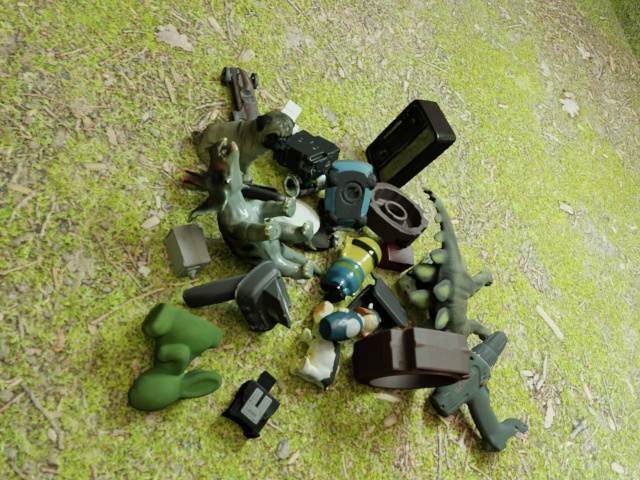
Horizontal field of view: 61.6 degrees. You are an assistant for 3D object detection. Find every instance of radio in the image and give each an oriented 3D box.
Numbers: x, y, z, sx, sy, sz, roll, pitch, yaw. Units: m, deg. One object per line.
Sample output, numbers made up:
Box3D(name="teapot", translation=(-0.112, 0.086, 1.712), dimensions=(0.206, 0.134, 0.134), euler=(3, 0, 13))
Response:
Box3D(name="radio", translation=(0.215, -0.232, 1.324), dimensions=(0.073, 0.229, 0.131), euler=(-3, 65, -38))

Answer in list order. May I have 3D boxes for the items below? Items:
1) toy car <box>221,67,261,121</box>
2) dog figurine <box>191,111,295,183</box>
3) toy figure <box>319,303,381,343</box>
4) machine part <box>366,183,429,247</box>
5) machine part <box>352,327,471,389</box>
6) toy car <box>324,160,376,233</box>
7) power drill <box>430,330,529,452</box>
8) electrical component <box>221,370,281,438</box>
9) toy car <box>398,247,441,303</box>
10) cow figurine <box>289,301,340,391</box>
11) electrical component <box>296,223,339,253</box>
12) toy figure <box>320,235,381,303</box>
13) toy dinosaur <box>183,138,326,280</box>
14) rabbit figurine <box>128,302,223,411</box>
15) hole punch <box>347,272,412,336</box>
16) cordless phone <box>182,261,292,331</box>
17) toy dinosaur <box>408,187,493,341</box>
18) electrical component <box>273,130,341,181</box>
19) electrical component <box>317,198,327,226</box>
Box3D(name="toy car", translation=(-0.172, -0.326, 1.231), dimensions=(0.089, 0.053, 0.202), euler=(3, 59, -28))
Box3D(name="dog figurine", translation=(-0.161, -0.220, 1.105), dimensions=(0.172, 0.190, 0.121), euler=(10, 61, -26))
Box3D(name="toy figure", translation=(0.067, 0.165, 1.056), dimensions=(0.154, 0.064, 0.058), euler=(-3, 37, -40))
Box3D(name="machine part", translation=(0.173, -0.060, 1.285), dimensions=(0.179, 0.056, 0.179), euler=(21, 37, -17))
Box3D(name="machine part", translation=(0.183, 0.243, 1.077), dimensions=(0.201, 0.201, 0.087), euler=(15, 62, -26))
Box3D(name="toy car", translation=(0.061, -0.101, 1.204), dimensions=(0.109, 0.103, 0.161), euler=(3, 103, -6))
Box3D(name="power drill", translation=(0.371, 0.342, 1.184), dimensions=(0.232, 0.086, 0.207), euler=(-34, 100, -13))
Box3D(name="electrical component", translation=(-0.112, 0.288, 0.968), dimensions=(0.075, 0.048, 0.119), euler=(46, 53, -5))
Box3D(name="toy car", translation=(0.265, 0.082, 1.301), dimensions=(0.202, 0.056, 0.073), euler=(-32, 103, -40))
Box3D(name="cow figurine", translation=(0.011, 0.208, 1.072), dimensions=(0.098, 0.068, 0.167), euler=(35, 56, -19))
Box3D(name="electrical component", translation=(-0.004, -0.004, 1.186), dimensions=(0.102, 0.045, 0.078), euler=(9, 64, -28))
Box3D(name="toy figure", translation=(0.069, 0.065, 1.166), dimensions=(0.089, 0.082, 0.180), euler=(23, 43, 13))
Box3D(name="toy dinosaur", translation=(-0.123, -0.009, 1.038), dimensions=(0.404, 0.192, 0.131), euler=(64, 40, -52))
Box3D(name="rabbit figurine", translation=(-0.248, 0.208, 0.903), dimensions=(0.159, 0.121, 0.170), euler=(31, 72, -24))
Box3D(name="hole punch", translation=(0.127, 0.155, 1.174), dimensions=(0.142, 0.092, 0.116), euler=(48, 20, 0))
Box3D(name="cordless phone", translation=(-0.152, 0.120, 1.006), dimensions=(0.184, 0.146, 0.089), euler=(-11, 50, 2))
Box3D(name="toy dinosaur", translation=(0.295, 0.108, 1.214), dimensions=(0.198, 0.105, 0.470), euler=(-13, 98, -39))
Box3D(name="electrical component", translation=(-0.023, -0.197, 1.221), dimensions=(0.115, 0.058, 0.134), euler=(32, 39, 21))
Box3D(name="electrical component", translation=(0.024, -0.073, 1.253), dimensions=(0.063, 0.021, 0.094), euler=(9, 62, -28))
